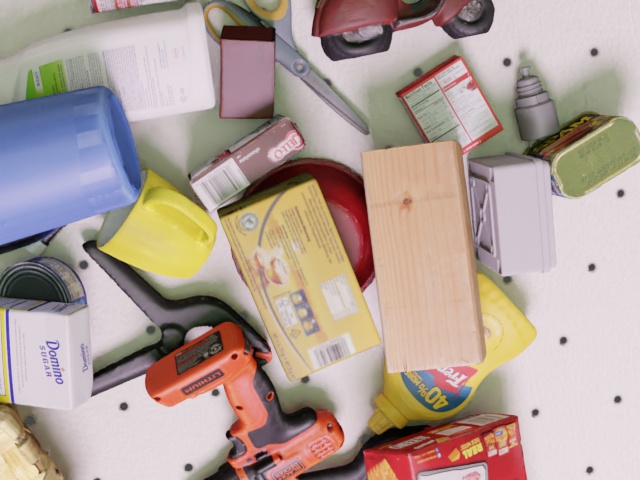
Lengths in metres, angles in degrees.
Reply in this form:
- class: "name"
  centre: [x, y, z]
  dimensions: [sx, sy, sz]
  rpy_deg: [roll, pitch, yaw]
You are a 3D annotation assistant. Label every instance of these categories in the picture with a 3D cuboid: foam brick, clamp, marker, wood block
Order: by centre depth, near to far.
- class: "foam brick"
  centre: [-0.068, -0.159, 1.011]
  dimensions: [0.053, 0.051, 0.078]
  rpy_deg: [2, 114, -3]
- class: "wood block"
  centre: [0.100, 0.015, 1.014]
  dimensions: [0.091, 0.090, 0.206]
  rpy_deg: [-7, 90, 12]
- class: "marker"
  centre: [-0.239, -0.033, 1.032]
  dimensions: [0.020, 0.020, 0.121]
  rpy_deg: [43, 90, -12]
- class: "clamp"
  centre: [-0.154, 0.105, 1.056]
  dimensions: [0.210, 0.036, 0.164]
  rpy_deg: [17, 98, -8]
- class: "clamp"
  centre: [0.047, 0.245, 1.104]
  dimensions: [0.171, 0.039, 0.120]
  rpy_deg: [-47, 113, 1]

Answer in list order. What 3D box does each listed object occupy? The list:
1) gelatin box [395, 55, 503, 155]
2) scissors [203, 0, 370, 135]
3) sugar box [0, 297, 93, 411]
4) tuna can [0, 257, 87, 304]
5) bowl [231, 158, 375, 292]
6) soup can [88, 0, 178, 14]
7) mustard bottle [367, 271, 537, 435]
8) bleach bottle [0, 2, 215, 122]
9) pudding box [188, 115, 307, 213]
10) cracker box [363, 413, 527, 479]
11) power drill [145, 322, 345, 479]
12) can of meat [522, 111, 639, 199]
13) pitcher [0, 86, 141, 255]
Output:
- class: "gelatin box"
  centre: [0.129, -0.129, 1.067]
  dimensions: [0.073, 0.030, 0.089]
  rpy_deg: [-33, 102, -1]
- class: "scissors"
  centre: [-0.018, -0.190, 1.041]
  dimensions: [0.201, 0.016, 0.096]
  rpy_deg: [27, 99, -11]
- class: "sugar box"
  centre: [-0.298, 0.101, 0.994]
  dimensions: [0.176, 0.048, 0.093]
  rpy_deg: [4, 102, 16]
- class: "tuna can"
  centre: [-0.266, 0.059, 1.017]
  dimensions: [0.086, 0.033, 0.086]
  rpy_deg: [4, 102, 19]
- class: "bowl"
  centre: [-0.007, 0.001, 1.053]
  dimensions: [0.162, 0.055, 0.162]
  rpy_deg: [-1, 99, -8]
- class: "soup can"
  centre: [-0.166, -0.250, 0.986]
  dimensions: [0.102, 0.068, 0.068]
  rpy_deg: [-9, 100, -7]
- class: "mustard bottle"
  centre: [0.122, 0.127, 1.089]
  dimensions: [0.191, 0.058, 0.096]
  rpy_deg: [-44, 98, 0]
- class: "bleach bottle"
  centre: [-0.228, -0.155, 0.991]
  dimensions: [0.250, 0.068, 0.102]
  rpy_deg: [-8, 111, -5]
- class: "pudding box"
  centre: [-0.071, -0.075, 1.015]
  dimensions: [0.113, 0.090, 0.039]
  rpy_deg: [-33, 100, -2]
- class: "cracker box"
  centre: [0.133, 0.291, 1.043]
  dimensions: [0.163, 0.072, 0.214]
  rpy_deg: [-9, 92, -42]
- class: "power drill"
  centre: [-0.091, 0.183, 1.046]
  dimensions: [0.184, 0.057, 0.187]
  rpy_deg: [-32, 122, 2]
- class: "can of meat"
  centre: [0.262, -0.084, 1.065]
  dimensions: [0.102, 0.084, 0.057]
  rpy_deg: [-32, 101, -3]
- class: "pitcher"
  centre: [-0.285, -0.051, 0.946]
  dimensions: [0.243, 0.149, 0.145]
  rpy_deg: [-14, 101, 1]
